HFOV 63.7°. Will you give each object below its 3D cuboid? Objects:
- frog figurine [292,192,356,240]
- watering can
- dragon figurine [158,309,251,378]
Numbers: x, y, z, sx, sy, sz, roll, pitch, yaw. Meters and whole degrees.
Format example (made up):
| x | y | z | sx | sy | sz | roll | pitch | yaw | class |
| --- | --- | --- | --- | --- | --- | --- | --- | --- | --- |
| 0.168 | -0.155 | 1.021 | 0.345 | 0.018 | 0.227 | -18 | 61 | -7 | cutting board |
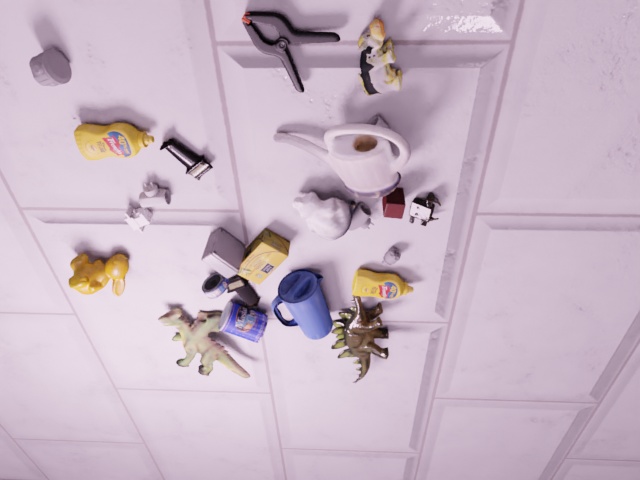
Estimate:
| x | y | z | sx | sy | sz | roll | pitch | yaw | class |
| --- | --- | --- | --- | --- | --- | --- | --- | --- | --- |
| 0.004 | -0.071 | 1.412 | 0.158 | 0.125 | 0.135 | 19 | 152 | -28 | frog figurine |
| 0.067 | -0.206 | 1.295 | 0.348 | 0.106 | 0.220 | 5 | 146 | 28 | watering can |
| -0.388 | 0.357 | 1.841 | 0.408 | 0.125 | 0.238 | 24 | 121 | -19 | dragon figurine |
